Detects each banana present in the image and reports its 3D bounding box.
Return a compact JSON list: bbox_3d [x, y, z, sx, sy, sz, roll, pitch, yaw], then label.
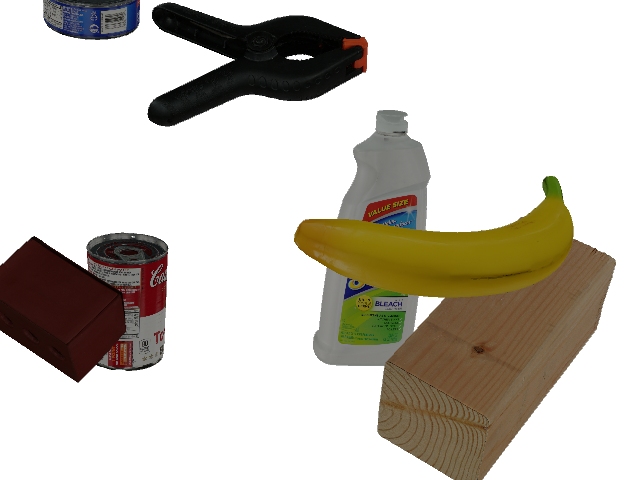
[{"bbox_3d":[0.081,0.004,0.615,0.197,0.037,0.070,-9,40,-32],"label":"banana"}]

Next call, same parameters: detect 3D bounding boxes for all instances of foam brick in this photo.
[{"bbox_3d":[-0.175,0.046,0.705,0.078,0.051,0.053,30,-33,16],"label":"foam brick"}]

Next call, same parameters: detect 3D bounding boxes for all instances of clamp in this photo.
[{"bbox_3d":[-0.053,-0.145,0.814,0.171,0.120,0.039,-8,-30,-9],"label":"clamp"}]

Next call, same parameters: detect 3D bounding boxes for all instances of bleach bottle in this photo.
[{"bbox_3d":[0.052,-0.003,1.050,0.102,0.251,0.068,1,18,-8],"label":"bleach bottle"}]

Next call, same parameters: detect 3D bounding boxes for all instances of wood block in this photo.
[{"bbox_3d":[0.141,0.082,0.846,0.091,0.090,0.205,28,48,26],"label":"wood block"}]

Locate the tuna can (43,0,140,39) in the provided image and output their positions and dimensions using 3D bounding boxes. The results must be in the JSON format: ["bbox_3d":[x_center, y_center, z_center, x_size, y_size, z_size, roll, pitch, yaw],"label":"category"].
[{"bbox_3d":[-0.203,-0.209,0.947,0.086,0.034,0.086,5,33,-4],"label":"tuna can"}]

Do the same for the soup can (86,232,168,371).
[{"bbox_3d":[-0.166,0.052,0.915,0.068,0.102,0.068,4,19,-2],"label":"soup can"}]
